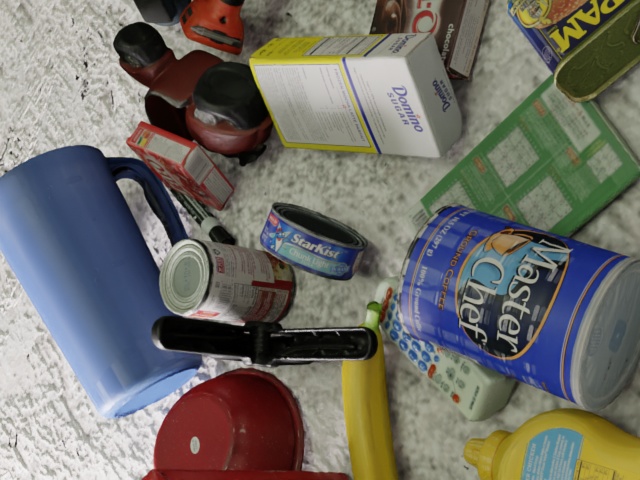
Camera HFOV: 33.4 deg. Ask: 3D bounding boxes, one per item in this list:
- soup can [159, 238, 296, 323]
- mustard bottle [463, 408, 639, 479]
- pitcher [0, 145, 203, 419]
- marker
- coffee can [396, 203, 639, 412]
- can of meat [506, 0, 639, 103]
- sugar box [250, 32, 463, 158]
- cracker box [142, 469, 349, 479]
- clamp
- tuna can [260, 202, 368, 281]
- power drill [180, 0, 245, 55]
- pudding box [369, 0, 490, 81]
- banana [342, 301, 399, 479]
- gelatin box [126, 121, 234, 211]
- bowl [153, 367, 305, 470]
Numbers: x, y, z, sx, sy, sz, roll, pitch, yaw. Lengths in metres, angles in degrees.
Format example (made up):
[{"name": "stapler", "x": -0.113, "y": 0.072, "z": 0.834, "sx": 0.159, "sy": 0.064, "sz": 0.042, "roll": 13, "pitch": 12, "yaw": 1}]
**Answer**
[{"name": "soup can", "x": -0.080, "y": 0.038, "z": 0.933, "sx": 0.069, "sy": 0.102, "sz": 0.068, "roll": -10, "pitch": 75, "yaw": 42}, {"name": "mustard bottle", "x": 0.176, "y": 0.162, "z": 0.699, "sx": 0.192, "sy": 0.058, "sz": 0.096, "roll": 10, "pitch": 98, "yaw": 43}, {"name": "pitcher", "x": -0.203, "y": 0.036, "z": 1.013, "sx": 0.149, "sy": 0.144, "sz": 0.243, "roll": -36, "pitch": 77, "yaw": 18}, {"name": "marker", "x": -0.117, "y": -0.026, "z": 1.038, "sx": 0.121, "sy": 0.020, "sz": 0.020, "roll": 47, "pitch": 113, "yaw": 38}, {"name": "coffee can", "x": 0.137, "y": 0.042, "z": 0.717, "sx": 0.141, "sy": 0.102, "sz": 0.103, "roll": 20, "pitch": 95, "yaw": 36}, {"name": "can of meat", "x": 0.191, "y": -0.162, "z": 0.746, "sx": 0.102, "sy": 0.057, "sz": 0.084, "roll": -40, "pitch": 53, "yaw": 20}, {"name": "sugar box", "x": 0.028, "y": -0.119, "z": 0.873, "sx": 0.177, "sy": 0.093, "sz": 0.048, "roll": 7, "pitch": 42, "yaw": 42}, {"name": "cracker box", "x": -0.029, "y": 0.249, "z": 0.767, "sx": 0.072, "sy": 0.213, "sz": 0.164, "roll": -48, "pitch": 53, "yaw": 23}, {"name": "clamp", "x": -0.056, "y": 0.083, "z": 0.857, "sx": 0.210, "sy": 0.164, "sz": 0.036, "roll": 145, "pitch": 130, "yaw": -76}, {"name": "tuna can", "x": -0.006, "y": 0.001, "z": 0.882, "sx": 0.086, "sy": 0.085, "sz": 0.034, "roll": 34, "pitch": 106, "yaw": 42}, {"name": "power drill", "x": -0.078, "y": -0.279, "z": 1.000, "sx": 0.184, "sy": 0.057, "sz": 0.188, "roll": -114, "pitch": 41, "yaw": -65}, {"name": "pudding box", "x": 0.090, "y": -0.189, "z": 0.862, "sx": 0.090, "sy": 0.039, "sz": 0.113, "roll": 13, "pitch": 91, "yaw": 43}, {"name": "banana", "x": 0.040, "y": 0.151, "z": 0.828, "sx": 0.037, "sy": 0.069, "sz": 0.198, "roll": -6, "pitch": 74, "yaw": -2}, {"name": "gelatin box", "x": -0.130, "y": -0.068, "z": 1.002, "sx": 0.073, "sy": 0.089, "sz": 0.030, "roll": 25, "pitch": 75, "yaw": 29}, {"name": "bowl", "x": -0.093, "y": 0.183, "z": 0.927, "sx": 0.162, "sy": 0.055, "sz": 0.162, "roll": -17, "pitch": 61, "yaw": 32}]
